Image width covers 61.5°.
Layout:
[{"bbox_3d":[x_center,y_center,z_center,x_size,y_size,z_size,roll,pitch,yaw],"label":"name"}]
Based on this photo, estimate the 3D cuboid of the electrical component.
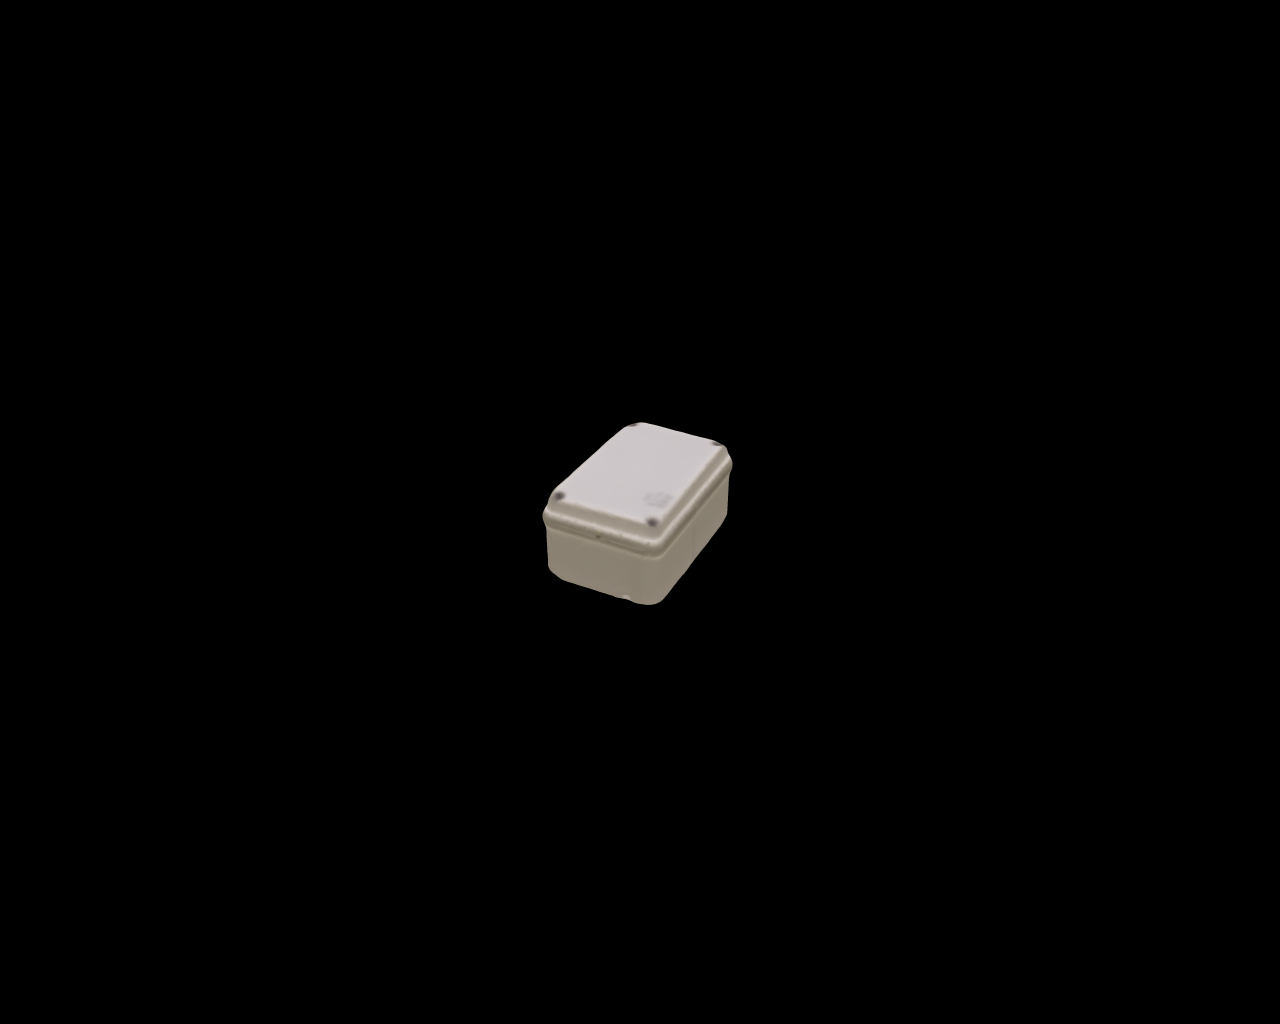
[{"bbox_3d":[0.001,-0.003,0.650,0.078,0.057,0.113,16,37,22],"label":"electrical component"}]
